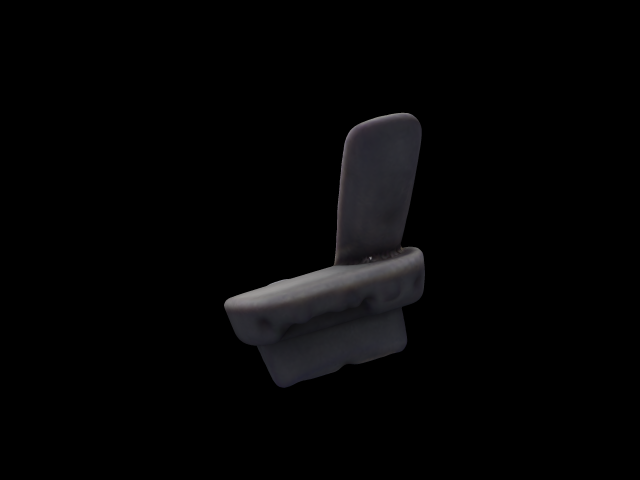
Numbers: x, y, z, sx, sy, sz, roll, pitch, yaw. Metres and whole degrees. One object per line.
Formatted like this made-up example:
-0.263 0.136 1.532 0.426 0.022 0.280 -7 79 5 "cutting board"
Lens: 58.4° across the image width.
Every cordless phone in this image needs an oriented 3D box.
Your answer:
0.004 0.001 0.400 0.148 0.185 0.094 -17 41 -21 "cordless phone"
